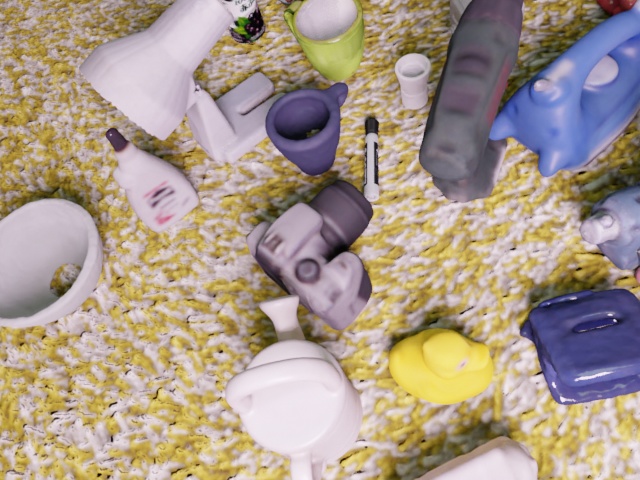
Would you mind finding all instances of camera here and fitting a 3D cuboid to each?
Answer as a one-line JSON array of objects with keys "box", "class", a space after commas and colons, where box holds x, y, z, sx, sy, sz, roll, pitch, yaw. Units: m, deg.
[{"box": [0.006, 0.002, 0.637, 0.142, 0.101, 0.137, 38, 76, 26], "class": "camera"}]

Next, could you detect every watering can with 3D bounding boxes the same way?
[{"box": [-0.027, 0.136, 0.521, 0.101, 0.194, 0.172, -32, 61, -5], "class": "watering can"}]

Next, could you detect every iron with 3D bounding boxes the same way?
[{"box": [0.314, -0.197, 0.650, 0.258, 0.142, 0.118, -41, 62, -10], "class": "iron"}]

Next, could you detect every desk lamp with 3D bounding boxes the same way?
[{"box": [-0.155, -0.193, 0.706, 0.203, 0.214, 0.117, -39, 62, -9], "class": "desk lamp"}]

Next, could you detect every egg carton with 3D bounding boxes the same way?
[{"box": [0.134, 0.248, 0.501, 0.150, 0.069, 0.107, -27, 61, -2], "class": "egg carton"}]

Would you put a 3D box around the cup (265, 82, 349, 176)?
[{"box": [-0.004, -0.134, 0.712, 0.091, 0.095, 0.118, 39, 77, 26], "class": "cup"}]

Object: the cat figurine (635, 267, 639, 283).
[{"box": [0.381, 0.019, 0.539, 0.127, 0.118, 0.067, -16, 61, 4], "class": "cat figurine"}]

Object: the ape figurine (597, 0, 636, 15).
[{"box": [0.399, -0.328, 0.728, 0.076, 0.092, 0.078, 16, 68, 19], "class": "ape figurine"}]

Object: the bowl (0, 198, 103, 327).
[{"box": [-0.334, 0.037, 0.706, 0.167, 0.075, 0.167, -5, 62, 10], "class": "bowl"}]

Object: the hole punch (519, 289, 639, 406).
[{"box": [0.257, 0.094, 0.542, 0.108, 0.091, 0.101, -14, 61, 5], "class": "hole punch"}]

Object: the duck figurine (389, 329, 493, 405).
[{"box": [0.118, 0.116, 0.563, 0.104, 0.086, 0.077, 1, 64, 13], "class": "duck figurine"}]

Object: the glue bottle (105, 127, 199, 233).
[{"box": [-0.208, -0.076, 0.680, 0.078, 0.173, 0.037, -41, 62, -10], "class": "glue bottle"}]

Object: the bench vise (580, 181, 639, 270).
[{"box": [0.350, -0.061, 0.528, 0.121, 0.220, 0.207, 38, 76, 26], "class": "bench vise"}]

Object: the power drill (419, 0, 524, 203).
[{"box": [0.166, -0.145, 0.616, 0.075, 0.209, 0.230, 15, 67, 19], "class": "power drill"}]
